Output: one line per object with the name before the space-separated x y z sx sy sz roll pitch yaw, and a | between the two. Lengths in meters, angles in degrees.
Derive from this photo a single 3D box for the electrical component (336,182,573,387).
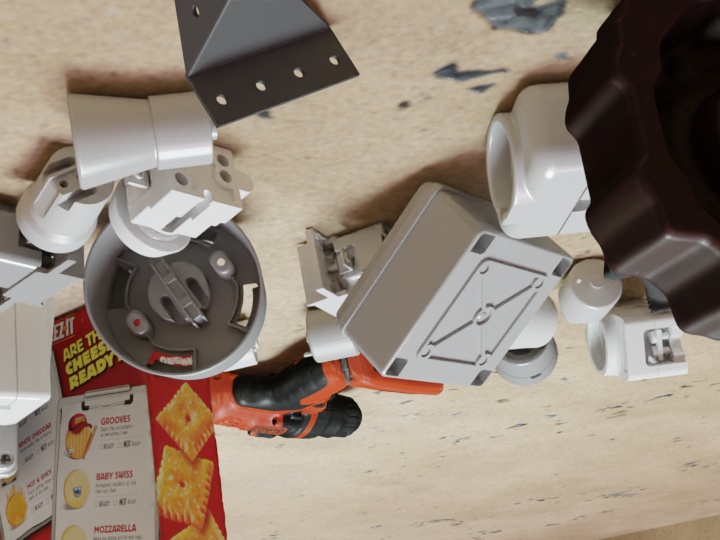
electrical component | 0.058 0.012 0.654 0.109 0.056 0.108 13 116 -49

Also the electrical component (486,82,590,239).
electrical component | 0.103 -0.057 0.571 0.059 0.053 0.095 -6 158 -7

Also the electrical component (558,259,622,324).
electrical component | 0.169 0.021 0.812 0.040 0.040 0.078 -6 158 -7

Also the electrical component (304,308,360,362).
electrical component | -0.005 0.044 0.802 0.078 0.040 0.040 -12 158 8

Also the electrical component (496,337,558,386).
electrical component | 0.133 0.062 0.883 0.055 0.055 0.047 -12 155 9

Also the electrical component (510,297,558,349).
electrical component | 0.098 0.040 0.827 0.077 0.043 0.079 11 152 -40

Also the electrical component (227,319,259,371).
electrical component | -0.109 0.060 0.805 0.065 0.044 0.044 -13 159 -1

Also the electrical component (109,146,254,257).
electrical component | -0.098 -0.038 0.557 0.066 0.048 0.055 14 142 -44

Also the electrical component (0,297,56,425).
electrical component | -0.229 0.057 0.675 0.061 0.096 0.062 9 153 -38

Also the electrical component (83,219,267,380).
electrical component | -0.103 0.014 0.619 0.099 0.099 0.064 -9 165 2

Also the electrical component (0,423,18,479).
electrical component | -0.287 0.086 0.711 0.109 0.108 0.056 7 156 -35

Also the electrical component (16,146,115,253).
electrical component | -0.150 -0.036 0.549 0.040 0.040 0.046 6 149 -32

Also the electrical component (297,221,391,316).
electrical component | 0.000 0.000 0.694 0.064 0.042 0.081 -21 156 20

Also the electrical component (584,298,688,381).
electrical component | 0.216 0.055 0.856 0.056 0.050 0.089 -7 -174 -5

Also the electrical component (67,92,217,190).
electrical component | -0.100 -0.063 0.500 0.065 0.044 0.044 -8 159 -13

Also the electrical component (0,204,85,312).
electrical component | -0.191 -0.012 0.591 0.081 0.042 0.064 -27 150 38
